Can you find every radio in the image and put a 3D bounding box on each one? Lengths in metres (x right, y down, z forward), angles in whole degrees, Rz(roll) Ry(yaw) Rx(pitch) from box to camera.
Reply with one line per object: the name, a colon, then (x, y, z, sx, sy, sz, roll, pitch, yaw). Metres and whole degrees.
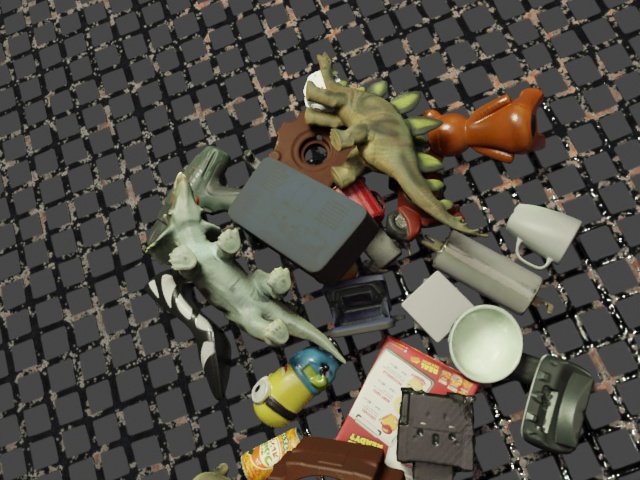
radio: (-0.033, -0.032, 0.871, 0.230, 0.073, 0.131, 31, 81, 33)

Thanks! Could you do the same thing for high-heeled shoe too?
high-heeled shoe: (-0.243, 0.167, 0.961, 0.145, 0.086, 0.249, -12, 70, 8)

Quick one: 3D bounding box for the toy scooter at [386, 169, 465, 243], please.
toy scooter: (0.187, -0.075, 0.951, 0.135, 0.075, 0.184, 4, 60, 4)

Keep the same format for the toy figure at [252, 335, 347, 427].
toy figure: (-0.034, 0.241, 0.910, 0.180, 0.082, 0.089, -34, 73, -4)

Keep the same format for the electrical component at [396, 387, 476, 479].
electrical component: (0.172, 0.293, 0.804, 0.115, 0.058, 0.134, 2, 77, 10)

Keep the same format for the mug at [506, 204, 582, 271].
mug: (0.372, -0.007, 0.921, 0.107, 0.080, 0.109, 32, 87, 25)

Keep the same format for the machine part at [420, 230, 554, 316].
machine part: (0.283, 0.054, 0.914, 0.243, 0.079, 0.079, 29, 82, 14)

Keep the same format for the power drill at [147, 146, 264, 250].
power drill: (-0.195, -0.052, 1.015, 0.207, 0.086, 0.232, 20, 79, 19)

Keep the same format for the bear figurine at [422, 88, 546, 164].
bear figurine: (0.292, -0.196, 0.972, 0.196, 0.132, 0.120, 0, 111, 37)

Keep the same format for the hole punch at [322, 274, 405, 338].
hole punch: (0.067, 0.112, 0.908, 0.142, 0.115, 0.092, -14, 80, 6)

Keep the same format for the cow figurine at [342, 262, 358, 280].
cow figurine: (-0.002, -0.003, 0.943, 0.085, 0.127, 0.195, -38, 71, 1)

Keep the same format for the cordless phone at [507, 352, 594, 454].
cordless phone: (0.331, 0.247, 0.867, 0.184, 0.088, 0.146, 16, 79, 23)

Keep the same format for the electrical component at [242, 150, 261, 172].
electrical component: (-0.115, -0.135, 1.009, 0.021, 0.094, 0.063, -44, 73, -6)

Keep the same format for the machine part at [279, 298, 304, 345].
machine part: (-0.104, 0.136, 0.969, 0.139, 0.039, 0.084, 18, 84, 11)

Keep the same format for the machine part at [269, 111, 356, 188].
machine part: (-0.008, -0.162, 1.022, 0.179, 0.056, 0.179, -2, 75, 6)

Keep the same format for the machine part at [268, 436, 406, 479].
machine part: (0.028, 0.408, 0.812, 0.201, 0.087, 0.201, 1, 100, 20)

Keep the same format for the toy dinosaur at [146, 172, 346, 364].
toy dinosaur: (-0.140, 0.077, 0.897, 0.131, 0.192, 0.404, -45, 98, -17)

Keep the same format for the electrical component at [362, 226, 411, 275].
electrical component: (0.116, 0.017, 0.963, 0.102, 0.045, 0.078, -33, 75, -1)

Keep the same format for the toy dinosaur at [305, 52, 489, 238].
toy dinosaur: (0.107, -0.170, 0.914, 0.199, 0.105, 0.472, -17, 61, -14)

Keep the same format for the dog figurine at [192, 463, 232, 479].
dog figurine: (-0.197, 0.442, 0.824, 0.121, 0.190, 0.172, 1, 74, 8)
